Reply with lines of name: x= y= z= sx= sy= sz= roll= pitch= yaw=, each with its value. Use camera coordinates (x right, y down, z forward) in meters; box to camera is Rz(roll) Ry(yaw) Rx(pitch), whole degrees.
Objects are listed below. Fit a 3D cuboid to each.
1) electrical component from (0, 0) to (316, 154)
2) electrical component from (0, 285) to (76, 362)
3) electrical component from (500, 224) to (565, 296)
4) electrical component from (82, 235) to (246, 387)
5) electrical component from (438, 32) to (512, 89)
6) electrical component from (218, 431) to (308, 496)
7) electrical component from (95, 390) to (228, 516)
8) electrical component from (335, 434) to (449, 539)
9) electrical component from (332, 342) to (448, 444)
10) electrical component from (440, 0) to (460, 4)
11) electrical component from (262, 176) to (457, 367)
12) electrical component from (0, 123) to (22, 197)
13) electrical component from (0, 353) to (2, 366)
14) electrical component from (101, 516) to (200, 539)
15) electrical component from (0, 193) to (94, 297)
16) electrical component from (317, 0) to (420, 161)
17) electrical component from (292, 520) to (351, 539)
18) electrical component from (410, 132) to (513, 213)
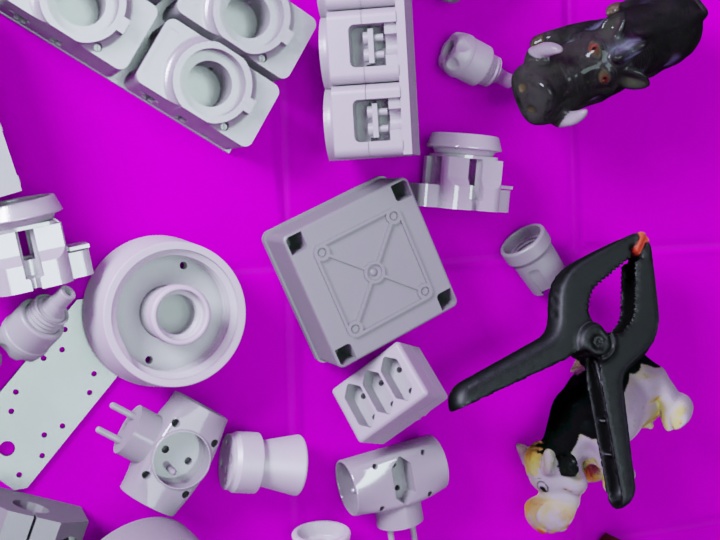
electrical component: x=-0.135 y=-0.173 z=0.728 sx=0.186 sy=0.060 sz=0.105 roll=31 pitch=82 yaw=-21
electrical component: x=-0.210 y=0.032 z=0.711 sx=0.035 sy=0.035 sz=0.061 roll=40 pitch=116 yaw=-20
electrical component: x=0.141 y=-0.008 z=0.864 sx=0.040 sy=0.040 sz=0.046 roll=-43 pitch=113 yaw=-14
electrical component: x=-0.131 y=0.030 z=0.739 sx=0.108 sy=0.060 sz=0.108 roll=0 pitch=91 yaw=-25
electrical component: x=0.093 y=-0.159 z=0.837 sx=0.061 sy=0.035 sz=0.035 roll=22 pitch=85 yaw=-24
electrical component: x=-0.071 y=0.141 z=0.783 sx=0.055 sy=0.045 sz=0.045 roll=7 pitch=91 yaw=-22
electrical component: x=-0.145 y=0.120 z=0.751 sx=0.079 sy=0.044 sz=0.077 roll=32 pitch=81 yaw=-21
electrical component: x=0.028 y=0.174 z=0.826 sx=0.077 sy=0.043 sz=0.079 roll=-12 pitch=98 yaw=-21
electrical component: x=0.031 y=0.095 z=0.814 sx=0.066 sy=0.077 sz=0.047 roll=-38 pitch=65 yaw=17
electrical component: x=0.068 y=-0.235 z=0.811 sx=0.055 sy=0.055 sz=0.047 roll=40 pitch=83 yaw=-20
electrical component: x=0.000 y=0.000 z=0.796 sx=0.109 sy=0.056 sz=0.108 roll=-28 pitch=103 yaw=-18
electrical component: x=-0.281 y=-0.108 z=0.671 sx=0.089 sy=0.062 sz=0.150 roll=-19 pitch=101 yaw=-20
electrical component: x=-0.281 y=0.050 z=0.686 sx=0.095 sy=0.054 sz=0.059 roll=33 pitch=81 yaw=-21
electrical component: x=-0.146 y=0.219 z=0.737 sx=0.099 sy=0.064 sz=0.099 roll=-12 pitch=108 yaw=-40
electrical component: x=-0.220 y=-0.018 z=0.705 sx=0.078 sy=0.058 sz=0.057 roll=-14 pitch=101 yaw=-21
electrical component: x=0.005 y=-0.155 z=0.765 sx=0.062 sy=0.089 sz=0.150 roll=-3 pitch=95 yaw=7
electrical component: x=-0.028 y=0.227 z=0.809 sx=0.044 sy=0.044 sz=0.065 roll=-5 pitch=100 yaw=-22
electrical component: x=0.078 y=-0.075 z=0.824 sx=0.078 sy=0.058 sz=0.057 roll=3 pitch=95 yaw=-22
